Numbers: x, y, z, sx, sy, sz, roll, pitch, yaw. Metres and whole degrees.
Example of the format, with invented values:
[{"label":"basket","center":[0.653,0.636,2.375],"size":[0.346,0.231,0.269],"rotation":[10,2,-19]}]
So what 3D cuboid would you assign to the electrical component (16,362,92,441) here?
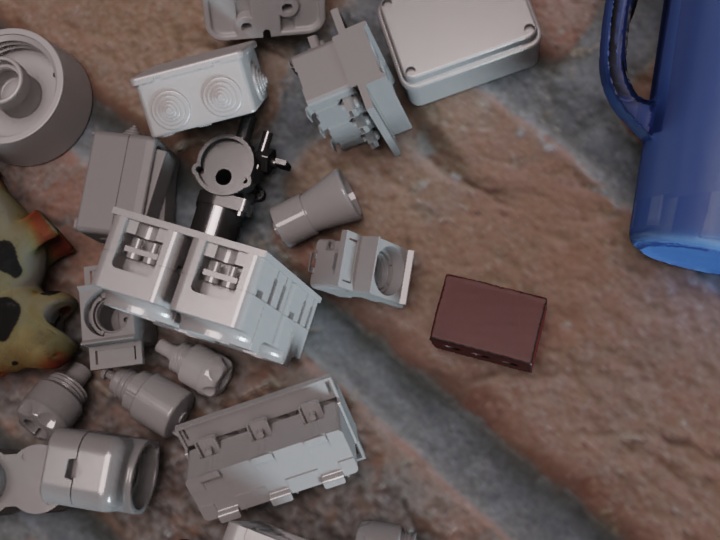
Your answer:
[{"label":"electrical component","center":[-0.234,0.100,0.837],"size":[0.043,0.043,0.062],"rotation":[24,53,12]}]

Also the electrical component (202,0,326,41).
[{"label":"electrical component","center":[-0.078,-0.224,0.857],"size":[0.095,0.053,0.059],"rotation":[-6,49,-5]}]

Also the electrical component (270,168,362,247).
[{"label":"electrical component","center":[-0.036,-0.045,0.837],"size":[0.065,0.044,0.044],"rotation":[-26,77,8]}]

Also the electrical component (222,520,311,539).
[{"label":"electrical component","center":[-0.057,0.216,0.754],"size":[0.078,0.113,0.057],"rotation":[18,80,12]}]

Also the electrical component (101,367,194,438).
[{"label":"electrical component","center":[-0.165,0.097,0.830],"size":[0.078,0.040,0.040],"rotation":[28,85,13]}]

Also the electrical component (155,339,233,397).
[{"label":"electrical component","center":[-0.131,0.072,0.833],"size":[0.061,0.035,0.035],"rotation":[27,85,15]}]

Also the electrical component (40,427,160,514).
[{"label":"electrical component","center":[-0.187,0.148,0.795],"size":[0.059,0.095,0.053],"rotation":[7,81,10]}]

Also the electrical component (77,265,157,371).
[{"label":"electrical component","center":[-0.186,0.037,0.832],"size":[0.042,0.064,0.081],"rotation":[-8,78,8]}]

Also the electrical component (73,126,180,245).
[{"label":"electrical component","center":[-0.178,-0.067,0.852],"size":[0.061,0.061,0.096],"rotation":[7,81,10]}]

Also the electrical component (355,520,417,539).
[{"label":"electrical component","center":[0.027,0.206,0.778],"size":[0.062,0.043,0.043],"rotation":[6,81,8]}]

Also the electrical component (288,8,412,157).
[{"label":"electrical component","center":[-0.006,-0.132,0.806],"size":[0.063,0.121,0.078],"rotation":[-21,77,7]}]

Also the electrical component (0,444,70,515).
[{"label":"electrical component","center":[-0.286,0.161,0.820],"size":[0.138,0.073,0.052],"rotation":[-4,79,8]}]

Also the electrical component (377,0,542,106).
[{"label":"electrical component","center":[0.077,-0.186,0.836],"size":[0.113,0.057,0.078],"rotation":[-19,77,5]}]

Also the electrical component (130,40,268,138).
[{"label":"electrical component","center":[-0.122,-0.141,0.839],"size":[0.100,0.099,0.048],"rotation":[-13,106,6]}]

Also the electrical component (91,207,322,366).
[{"label":"electrical component","center":[-0.102,0.019,0.759],"size":[0.105,0.186,0.060],"rotation":[16,82,11]}]

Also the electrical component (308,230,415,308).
[{"label":"electrical component","center":[0.000,0.000,0.806],"size":[0.064,0.081,0.042],"rotation":[1,77,38]}]

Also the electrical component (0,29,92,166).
[{"label":"electrical component","center":[-0.283,-0.145,0.883],"size":[0.108,0.060,0.108],"rotation":[-2,79,9]}]

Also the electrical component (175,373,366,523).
[{"label":"electrical component","center":[-0.065,0.134,0.789],"size":[0.121,0.063,0.078],"rotation":[-19,117,5]}]
